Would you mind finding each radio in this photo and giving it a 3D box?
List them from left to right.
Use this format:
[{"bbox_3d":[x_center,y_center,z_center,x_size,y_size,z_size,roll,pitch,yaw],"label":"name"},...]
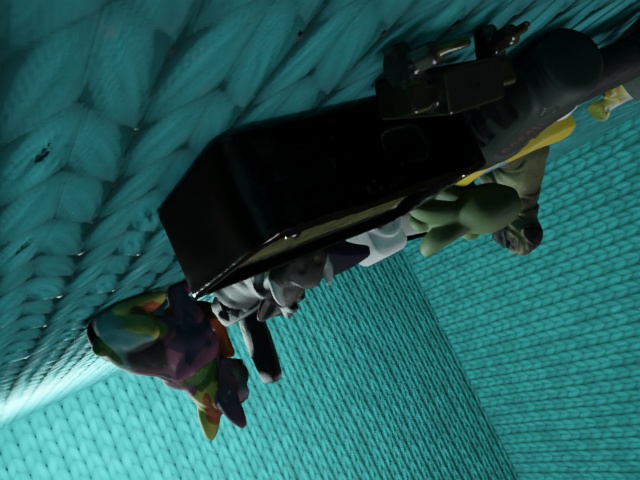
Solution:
[{"bbox_3d":[0.009,-0.039,0.405,0.229,0.073,0.131,-22,173,-35],"label":"radio"}]

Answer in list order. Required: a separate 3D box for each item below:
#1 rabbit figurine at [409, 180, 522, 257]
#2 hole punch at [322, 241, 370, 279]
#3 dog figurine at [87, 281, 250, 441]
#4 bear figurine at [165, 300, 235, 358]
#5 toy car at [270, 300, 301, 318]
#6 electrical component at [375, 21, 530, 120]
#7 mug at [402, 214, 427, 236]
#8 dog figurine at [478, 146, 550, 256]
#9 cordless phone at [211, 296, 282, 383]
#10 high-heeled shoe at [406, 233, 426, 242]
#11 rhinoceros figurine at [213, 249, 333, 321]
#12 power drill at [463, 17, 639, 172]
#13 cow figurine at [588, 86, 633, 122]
[{"bbox_3d":[0.199,-0.051,0.754,0.159,0.121,0.170,-23,-170,-11],"label":"rabbit figurine"},{"bbox_3d":[-0.017,0.005,0.630,0.116,0.092,0.142,-18,174,-33],"label":"hole punch"},{"bbox_3d":[-0.189,0.175,0.727,0.108,0.219,0.191,-34,171,31],"label":"dog figurine"},{"bbox_3d":[-0.232,0.169,0.932,0.120,0.131,0.196,-10,-178,5],"label":"bear figurine"},{"bbox_3d":[-0.083,0.076,0.888,0.162,0.103,0.109,-31,171,25],"label":"toy car"},{"bbox_3d":[0.078,-0.102,0.328,0.102,0.045,0.078,-21,-159,-25],"label":"electrical component"},{"bbox_3d":[0.136,-0.049,0.869,0.107,0.081,0.109,-17,154,-21],"label":"mug"},{"bbox_3d":[0.329,-0.080,0.859,0.121,0.190,0.172,-25,172,-14],"label":"dog figurine"},{"bbox_3d":[-0.085,0.107,0.745,0.089,0.184,0.146,-16,169,-38],"label":"cordless phone"},{"bbox_3d":[0.178,-0.033,1.038,0.249,0.086,0.145,-13,-170,12],"label":"high-heeled shoe"},{"bbox_3d":[-0.062,0.030,0.534,0.073,0.112,0.190,-20,179,-33],"label":"rhinoceros figurine"},{"bbox_3d":[0.230,-0.140,0.521,0.207,0.086,0.232,-18,171,-5],"label":"power drill"},{"bbox_3d":[0.365,-0.198,0.582,0.098,0.068,0.167,-31,178,-10],"label":"cow figurine"}]
